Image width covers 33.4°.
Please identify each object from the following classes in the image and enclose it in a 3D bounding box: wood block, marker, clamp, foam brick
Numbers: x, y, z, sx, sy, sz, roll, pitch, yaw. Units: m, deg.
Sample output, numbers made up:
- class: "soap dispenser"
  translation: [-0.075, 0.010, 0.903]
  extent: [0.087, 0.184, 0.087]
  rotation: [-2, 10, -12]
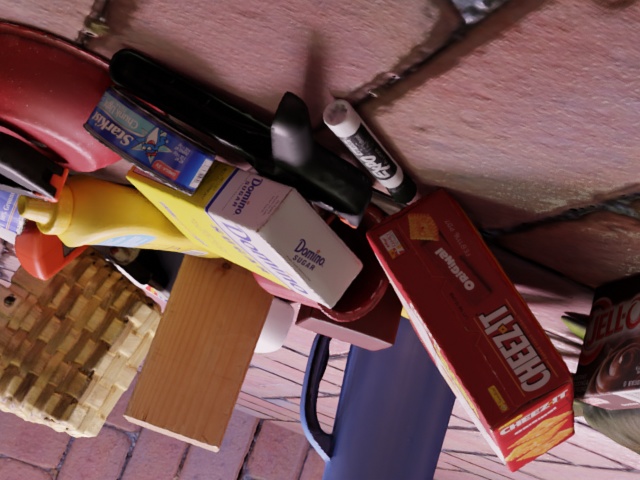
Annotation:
- class: "wood block"
  translation: [-0.101, 0.083, 0.989]
  extent: [0.091, 0.206, 0.090]
  rotation: [20, 165, -2]
- class: "marker"
  translation: [0.036, -0.054, 0.691]
  extent: [0.020, 0.020, 0.121]
  rotation: [11, 163, 31]
- class: "clamp"
  translation: [-0.271, -0.070, 0.773]
  extent: [0.171, 0.039, 0.120]
  rotation: [28, 166, -26]
- class: "clamp"
  translation: [-0.020, -0.057, 0.697]
  extent: [0.165, 0.036, 0.209]
  rotation: [21, 172, 46]
- class: "foam brick"
  translation: [0.027, 0.058, 0.921]
  extent: [0.078, 0.053, 0.051]
  rotation: [20, 163, -10]

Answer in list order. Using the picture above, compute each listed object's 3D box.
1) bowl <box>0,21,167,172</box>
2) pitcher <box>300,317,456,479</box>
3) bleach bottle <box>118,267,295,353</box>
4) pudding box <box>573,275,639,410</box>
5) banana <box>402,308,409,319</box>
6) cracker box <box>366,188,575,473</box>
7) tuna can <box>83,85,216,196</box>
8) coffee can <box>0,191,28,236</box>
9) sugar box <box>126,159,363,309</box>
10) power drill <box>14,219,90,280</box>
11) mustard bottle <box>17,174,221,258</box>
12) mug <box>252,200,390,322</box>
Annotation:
- class: "bowl"
  translation: [-0.196, -0.094, 0.777]
  extent: [0.162, 0.055, 0.162]
  rotation: [19, 166, 5]
- class: "pitcher"
  translation: [0.063, 0.206, 1.149]
  extent: [0.149, 0.242, 0.144]
  rotation: [4, 156, 31]
- class: "bleach bottle"
  translation: [-0.155, 0.052, 1.240]
  extent: [0.250, 0.068, 0.103]
  rotation: [30, 162, -27]
- class: "pudding box"
  translation: [0.227, 0.072, 0.758]
  extent: [0.039, 0.090, 0.114]
  rotation: [20, 165, -12]
- class: "banana"
  translation: [0.130, 0.089, 0.946]
  extent: [0.198, 0.069, 0.037]
  rotation: [51, 177, 44]
- class: "cracker box"
  translation: [0.120, 0.075, 0.795]
  extent: [0.164, 0.072, 0.213]
  rotation: [58, 180, 23]
- class: "tuna can"
  translation: [-0.112, -0.067, 0.709]
  extent: [0.086, 0.034, 0.086]
  rotation: [33, -176, -3]
- class: "coffee can"
  translation: [-0.290, -0.077, 0.866]
  extent: [0.140, 0.103, 0.103]
  rotation: [23, 165, -13]
- class: "sugar box"
  translation: [-0.058, -0.014, 0.764]
  extent: [0.176, 0.048, 0.093]
  rotation: [25, 163, 50]
- class: "power drill"
  translation: [-0.312, -0.016, 0.968]
  extent: [0.188, 0.184, 0.057]
  rotation: [12, 122, 18]
- class: "mustard bottle"
  translation: [-0.154, -0.019, 0.868]
  extent: [0.191, 0.058, 0.096]
  rotation: [5, 176, -42]
- class: "mug"
  translation: [-0.005, 0.001, 0.833]
  extent: [0.082, 0.093, 0.117]
  rotation: [12, 133, 45]
